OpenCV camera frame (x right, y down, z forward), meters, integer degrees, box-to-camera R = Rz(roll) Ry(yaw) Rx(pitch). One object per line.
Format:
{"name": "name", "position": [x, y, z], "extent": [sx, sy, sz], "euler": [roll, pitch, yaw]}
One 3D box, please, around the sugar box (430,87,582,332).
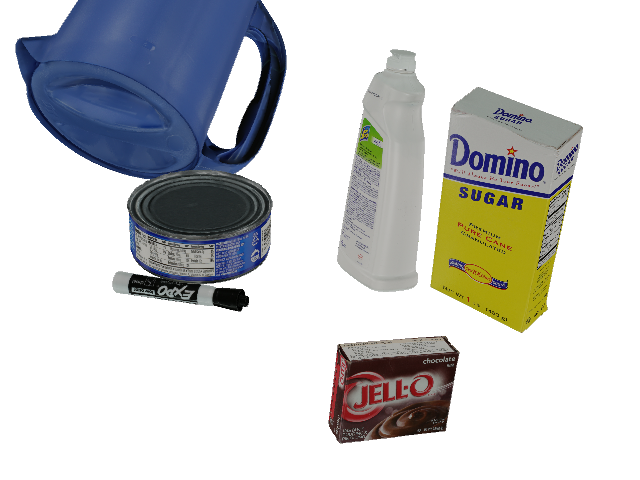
{"name": "sugar box", "position": [0.140, -0.021, 0.828], "extent": [0.093, 0.176, 0.048], "euler": [26, 46, 30]}

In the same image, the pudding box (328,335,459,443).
{"name": "pudding box", "position": [0.068, 0.138, 1.000], "extent": [0.113, 0.090, 0.039], "euler": [-4, 28, -20]}

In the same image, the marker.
{"name": "marker", "position": [-0.118, 0.043, 0.900], "extent": [0.121, 0.020, 0.020], "euler": [7, 2, 17]}

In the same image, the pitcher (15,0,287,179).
{"name": "pitcher", "position": [-0.104, -0.171, 0.813], "extent": [0.145, 0.242, 0.149], "euler": [7, -31, 24]}

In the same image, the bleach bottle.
{"name": "bleach bottle", "position": [0.076, -0.078, 1.157], "extent": [0.068, 0.251, 0.103], "euler": [-5, 23, -30]}

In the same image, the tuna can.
{"name": "tuna can", "position": [-0.072, -0.009, 0.640], "extent": [0.086, 0.034, 0.086], "euler": [2, 29, -1]}
